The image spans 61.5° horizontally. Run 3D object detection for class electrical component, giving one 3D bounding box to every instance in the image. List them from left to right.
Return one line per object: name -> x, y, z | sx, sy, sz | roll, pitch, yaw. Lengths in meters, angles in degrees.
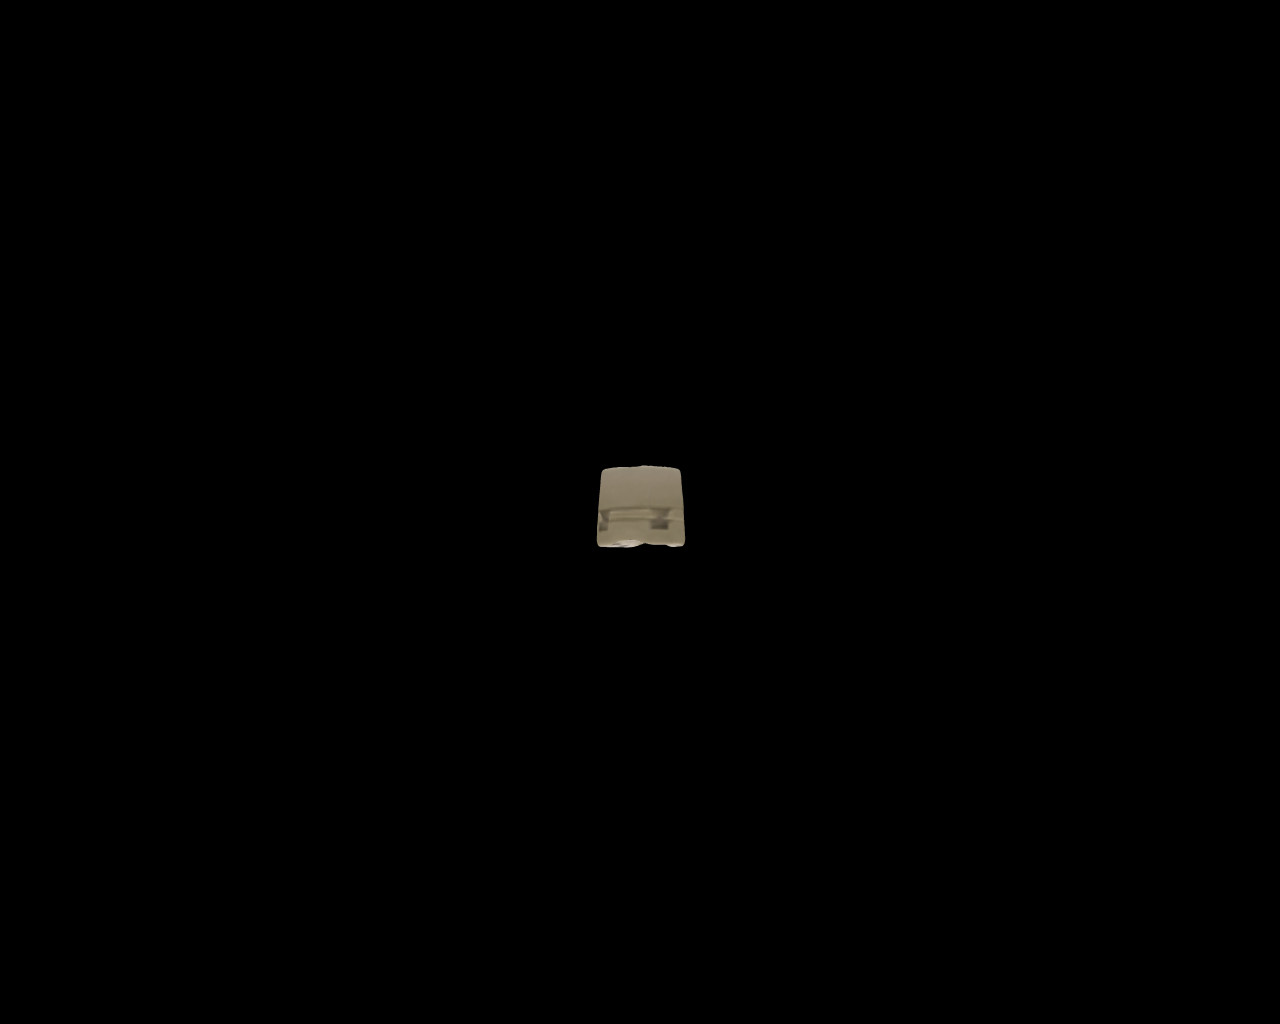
electrical component -> 0.001, -0.003, 0.650 | 0.055, 0.047, 0.055 | 0, -5, 0
